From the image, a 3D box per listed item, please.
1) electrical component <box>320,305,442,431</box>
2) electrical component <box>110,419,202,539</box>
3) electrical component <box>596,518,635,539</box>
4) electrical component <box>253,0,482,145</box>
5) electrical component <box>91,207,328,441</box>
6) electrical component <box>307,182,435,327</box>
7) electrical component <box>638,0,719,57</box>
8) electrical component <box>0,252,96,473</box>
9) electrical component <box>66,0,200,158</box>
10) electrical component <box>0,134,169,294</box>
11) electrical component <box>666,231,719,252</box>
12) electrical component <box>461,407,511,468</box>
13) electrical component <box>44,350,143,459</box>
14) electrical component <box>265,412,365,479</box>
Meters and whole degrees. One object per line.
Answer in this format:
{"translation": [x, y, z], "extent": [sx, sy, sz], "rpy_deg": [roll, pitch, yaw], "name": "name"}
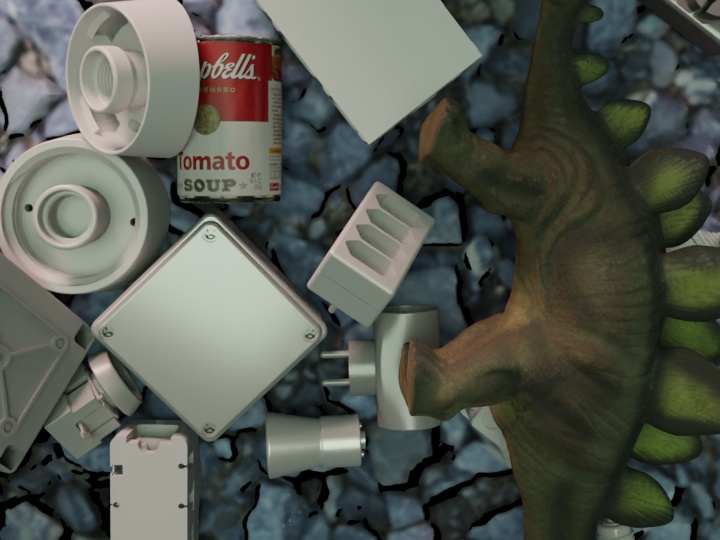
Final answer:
{"translation": [0.013, 0.064, 0.710], "extent": [0.079, 0.043, 0.077], "rpy_deg": [-2, 95, 2], "name": "electrical component"}
{"translation": [-0.134, 0.148, 0.713], "extent": [0.050, 0.055, 0.089], "rpy_deg": [1, 96, 0], "name": "electrical component"}
{"translation": [0.173, 0.196, 0.722], "extent": [0.040, 0.040, 0.078], "rpy_deg": [-8, 95, 1], "name": "electrical component"}
{"translation": [-0.006, -0.164, 0.680], "extent": [0.089, 0.061, 0.150], "rpy_deg": [-38, 94, 4], "name": "electrical component"}
{"translation": [-0.096, 0.034, 0.697], "extent": [0.109, 0.056, 0.108], "rpy_deg": [-43, 101, 4], "name": "electrical component"}
{"translation": [0.000, 0.000, 0.694], "extent": [0.047, 0.083, 0.075], "rpy_deg": [34, 133, -2], "name": "electrical component"}
{"translation": [0.220, -0.174, 0.668], "extent": [0.066, 0.076, 0.047], "rpy_deg": [37, 95, -3], "name": "electrical component"}
{"translation": [-0.237, 0.052, 0.663], "extent": [0.108, 0.056, 0.108], "rpy_deg": [48, 56, -38], "name": "electrical component"}
{"translation": [-0.135, -0.117, 0.660], "extent": [0.099, 0.064, 0.099], "rpy_deg": [10, 105, 43], "name": "electrical component"}
{"translation": [-0.182, -0.035, 0.695], "extent": [0.108, 0.060, 0.108], "rpy_deg": [0, 95, 0], "name": "electrical component"}
{"translation": [0.190, 0.005, 0.693], "extent": [0.096, 0.061, 0.061], "rpy_deg": [-37, 94, 4], "name": "electrical component"}
{"translation": [0.128, 0.089, 0.708], "extent": [0.100, 0.048, 0.099], "rpy_deg": [38, 94, -3], "name": "electrical component"}
{"translation": [-0.178, 0.086, 0.710], "extent": [0.055, 0.066, 0.048], "rpy_deg": [-35, 129, -4], "name": "electrical component"}
{"translation": [-0.029, 0.115, 0.717], "extent": [0.065, 0.044, 0.044], "rpy_deg": [-3, 95, -4], "name": "electrical component"}
